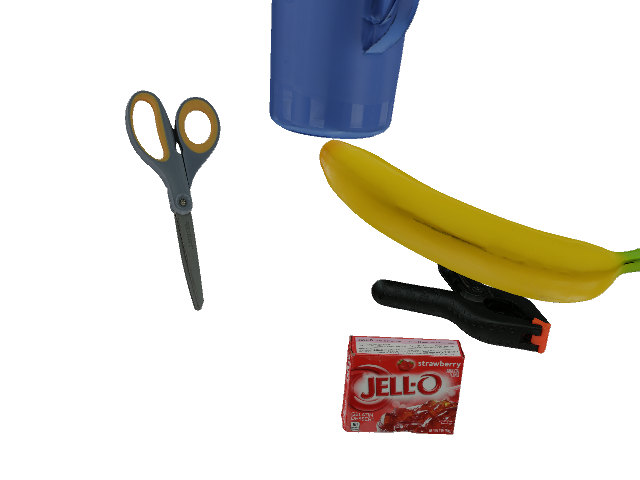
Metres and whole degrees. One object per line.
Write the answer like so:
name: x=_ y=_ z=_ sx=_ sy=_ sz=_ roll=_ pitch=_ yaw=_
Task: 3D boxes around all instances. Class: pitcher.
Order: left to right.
pitcher: x=0.024 y=-0.211 z=0.897 sx=0.145 sy=0.243 sz=0.149 roll=8 pitch=17 yaw=11

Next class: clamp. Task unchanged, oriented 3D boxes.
clamp: x=0.148 y=0.057 z=1.026 sx=0.172 sy=0.039 sz=0.120 roll=22 pitch=36 yaw=28

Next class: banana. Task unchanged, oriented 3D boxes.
banana: x=0.075 y=-0.008 z=0.581 sx=0.198 sy=0.037 sz=0.069 roll=23 pitch=20 yaw=19

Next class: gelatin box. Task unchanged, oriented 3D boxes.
gelatin box: x=0.063 y=0.114 z=0.832 sx=0.089 sy=0.073 sz=0.030 roll=2 pitch=26 yaw=-4

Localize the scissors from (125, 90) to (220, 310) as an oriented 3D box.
scissors: x=-0.111 y=-0.046 z=0.961 sx=0.096 sy=0.202 sz=0.016 roll=-23 pitch=-3 yaw=-28
